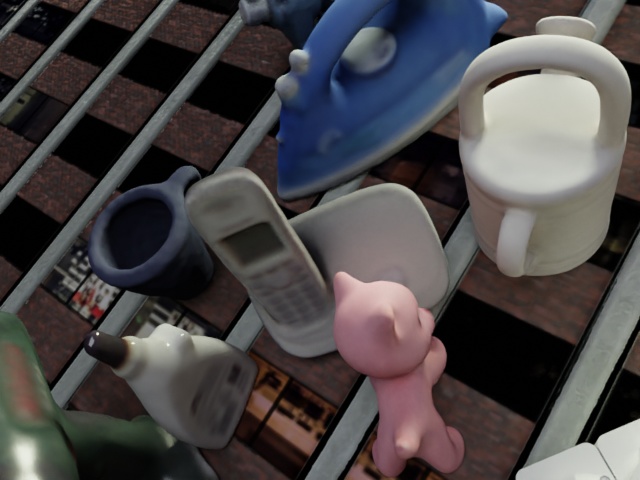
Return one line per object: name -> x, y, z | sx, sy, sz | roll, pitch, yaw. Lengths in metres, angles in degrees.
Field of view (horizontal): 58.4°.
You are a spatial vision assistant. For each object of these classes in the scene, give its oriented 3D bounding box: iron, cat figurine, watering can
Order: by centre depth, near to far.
watering can -> 0.142, -0.066, 0.375 | 0.100, 0.194, 0.173 | -10, 61, 15
cat figurine -> 0.047, 0.083, 0.376 | 0.067, 0.118, 0.127 | -15, 59, 12
iron -> 0.037, -0.155, 0.491 | 0.258, 0.142, 0.118 | -44, 58, -6

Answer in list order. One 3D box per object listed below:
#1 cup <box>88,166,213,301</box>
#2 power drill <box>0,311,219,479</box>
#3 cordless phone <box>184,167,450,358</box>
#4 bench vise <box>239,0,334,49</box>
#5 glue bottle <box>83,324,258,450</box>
cup -> -0.127, 0.002, 0.496 | 0.091, 0.095, 0.118 | 24, 74, 29
power drill -> -0.149, 0.148, 0.359 | 0.075, 0.209, 0.229 | -43, 58, -5
cordless phone -> 0.004, 0.001, 0.395 | 0.147, 0.185, 0.094 | -26, 58, 6
bench vise -> 0.015, -0.277, 0.516 | 0.121, 0.220, 0.207 | 34, 79, 31
glue bottle -> -0.101, 0.093, 0.392 | 0.037, 0.173, 0.078 | 14, 69, 26
